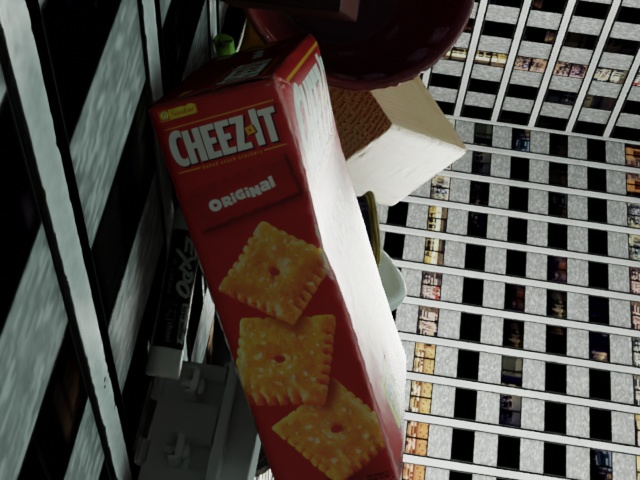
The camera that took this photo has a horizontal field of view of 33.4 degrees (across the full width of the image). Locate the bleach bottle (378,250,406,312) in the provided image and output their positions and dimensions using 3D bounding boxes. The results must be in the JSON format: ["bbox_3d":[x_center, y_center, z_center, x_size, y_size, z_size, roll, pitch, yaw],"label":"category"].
[{"bbox_3d":[-0.012,0.105,0.953,0.068,0.102,0.251,57,-32,24],"label":"bleach bottle"}]

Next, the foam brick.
[{"bbox_3d":[-0.017,-0.158,0.612,0.051,0.078,0.053,-20,119,-75],"label":"foam brick"}]

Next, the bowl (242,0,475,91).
[{"bbox_3d":[0.018,-0.175,0.691,0.055,0.162,0.162,-170,-91,-76],"label":"bowl"}]

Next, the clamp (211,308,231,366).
[{"bbox_3d":[-0.061,0.031,0.753,0.171,0.039,0.120,95,-8,-56],"label":"clamp"}]

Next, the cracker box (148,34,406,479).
[{"bbox_3d":[-0.011,0.006,0.579,0.164,0.072,0.214,-75,150,-72],"label":"cracker box"}]

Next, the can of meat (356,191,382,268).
[{"bbox_3d":[-0.005,0.001,0.802,0.102,0.084,0.057,129,-44,-77],"label":"can of meat"}]

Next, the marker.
[{"bbox_3d":[-0.075,0.014,0.578,0.020,0.020,0.121,86,12,-80],"label":"marker"}]

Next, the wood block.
[{"bbox_3d":[0.033,-0.090,0.852,0.091,0.090,0.205,58,18,13],"label":"wood block"}]

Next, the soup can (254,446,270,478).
[{"bbox_3d":[-0.059,0.128,0.835,0.102,0.068,0.068,-79,177,-62],"label":"soup can"}]

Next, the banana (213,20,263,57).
[{"bbox_3d":[-0.039,-0.137,0.727,0.197,0.037,0.070,-79,176,-60],"label":"banana"}]
